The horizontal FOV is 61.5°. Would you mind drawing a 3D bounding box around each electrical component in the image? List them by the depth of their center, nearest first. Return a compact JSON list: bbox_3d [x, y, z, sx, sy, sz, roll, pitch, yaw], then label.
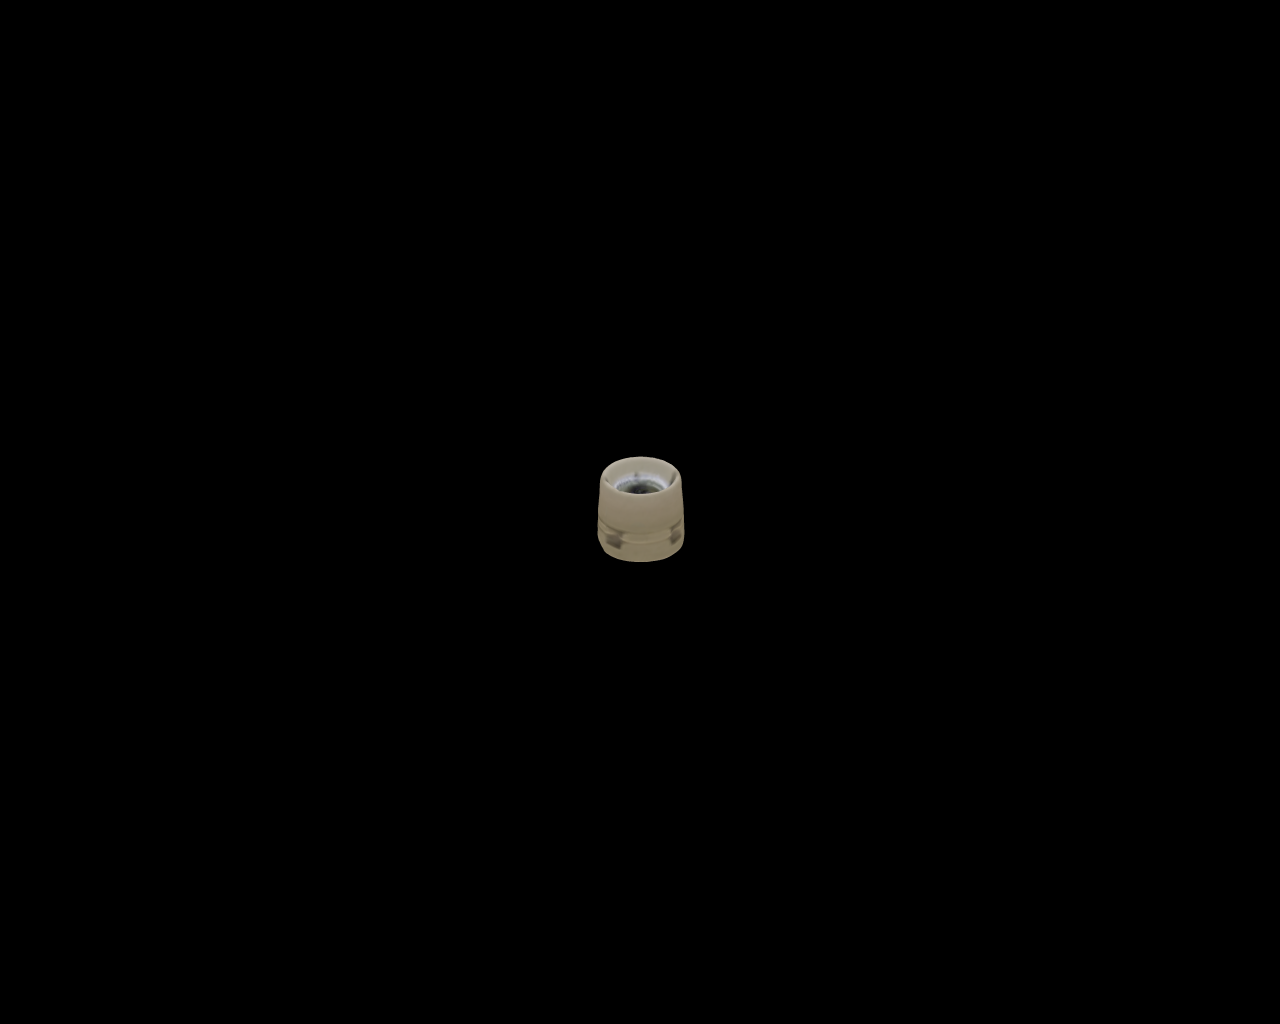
[{"bbox_3d":[0.001,-0.003,0.650,0.055,0.047,0.055,0,32,0],"label":"electrical component"}]
